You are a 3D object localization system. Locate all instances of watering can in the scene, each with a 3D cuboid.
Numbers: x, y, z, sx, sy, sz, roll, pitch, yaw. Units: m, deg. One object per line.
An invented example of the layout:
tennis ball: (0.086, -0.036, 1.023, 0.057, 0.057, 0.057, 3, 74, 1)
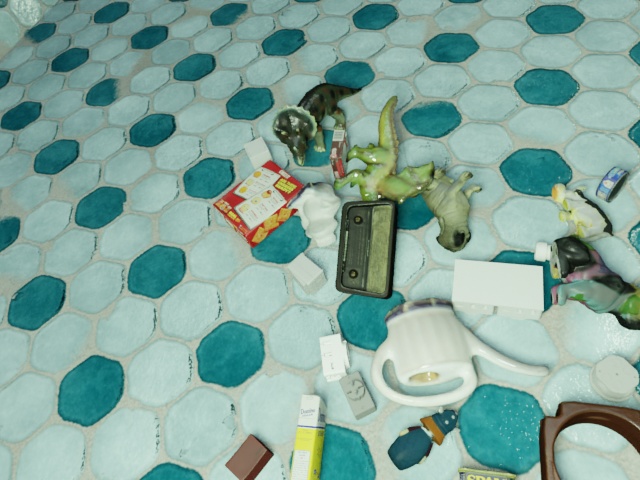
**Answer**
watering can: (0.271, 0.225, 1.075, 0.347, 0.230, 0.101, -10, -38, 0)

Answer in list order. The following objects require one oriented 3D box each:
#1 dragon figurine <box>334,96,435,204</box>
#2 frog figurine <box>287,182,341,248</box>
dragon figurine: (0.189, -0.186, 1.343, 0.245, 0.412, 0.121, 24, -6, 33)
frog figurine: (0.004, -0.068, 1.350, 0.135, 0.160, 0.124, -40, -4, 28)
